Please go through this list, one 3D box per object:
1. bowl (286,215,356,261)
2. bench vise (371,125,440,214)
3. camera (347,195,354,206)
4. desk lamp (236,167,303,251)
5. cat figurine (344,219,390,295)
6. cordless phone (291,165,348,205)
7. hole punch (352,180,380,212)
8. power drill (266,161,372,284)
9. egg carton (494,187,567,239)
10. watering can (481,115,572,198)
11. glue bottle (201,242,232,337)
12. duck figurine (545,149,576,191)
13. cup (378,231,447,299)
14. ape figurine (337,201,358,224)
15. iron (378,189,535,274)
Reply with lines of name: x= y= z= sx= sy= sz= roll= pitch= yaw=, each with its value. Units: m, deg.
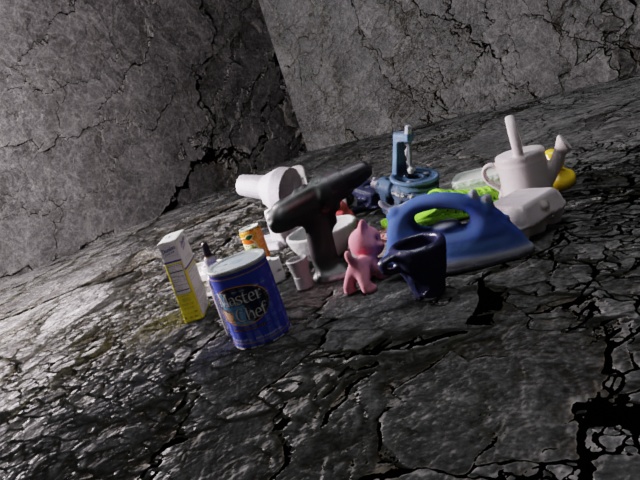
bowl: x=0.012 y=0.005 z=1.299 sx=0.167 sy=0.075 sz=0.167 roll=-17 pitch=14 yaw=5
bench vise: x=0.196 y=-0.166 z=1.421 sx=0.206 sy=0.220 sz=0.122 roll=-9 pitch=16 yaw=32
camera: x=0.024 y=-0.131 z=1.757 sx=0.136 sy=0.101 sz=0.143 roll=-6 pitch=18 yaw=40
desk lamp: x=-0.133 y=-0.084 z=1.539 sx=0.202 sy=0.214 sz=0.118 roll=-9 pitch=17 yaw=34
cat figurine: x=0.078 y=0.023 z=1.049 sx=0.067 sy=0.118 sz=0.128 roll=-9 pitch=16 yaw=32
cordless phone: x=-0.007 y=-0.131 z=1.620 sx=0.147 sy=0.185 sz=0.094 roll=-17 pitch=14 yaw=5
hole punch: x=0.139 y=-0.139 z=1.660 sx=0.100 sy=0.091 sz=0.109 roll=-9 pitch=17 yaw=33
power drill: x=0.019 y=-0.029 z=1.137 sx=0.229 sy=0.208 sz=0.075 roll=-17 pitch=14 yaw=7
egg carton: x=0.371 y=-0.047 z=1.046 sx=0.151 sy=0.069 sz=0.107 roll=-26 pitch=16 yaw=-30
watering can: x=0.422 y=-0.166 z=1.182 sx=0.173 sy=0.194 sz=0.101 roll=-18 pitch=14 yaw=3
glue bottle: x=-0.179 y=0.084 z=1.028 sx=0.037 sy=0.173 sz=0.078 roll=-20 pitch=14 yaw=-5
duck figurine: x=0.518 y=-0.161 z=1.267 sx=0.077 sy=0.086 sz=0.105 roll=-11 pitch=16 yaw=27
cup: x=0.152 y=0.050 z=0.900 sx=0.118 sy=0.095 sz=0.091 roll=-23 pitch=15 yaw=-19
ape figurine: x=0.058 y=-0.053 z=1.429 sx=0.076 sy=0.092 sz=0.077 roll=-28 pitch=17 yaw=-33
iron: x=0.225 y=-0.025 z=0.996 sx=0.257 sy=0.141 sz=0.119 roll=-11 pitch=15 yaw=26
